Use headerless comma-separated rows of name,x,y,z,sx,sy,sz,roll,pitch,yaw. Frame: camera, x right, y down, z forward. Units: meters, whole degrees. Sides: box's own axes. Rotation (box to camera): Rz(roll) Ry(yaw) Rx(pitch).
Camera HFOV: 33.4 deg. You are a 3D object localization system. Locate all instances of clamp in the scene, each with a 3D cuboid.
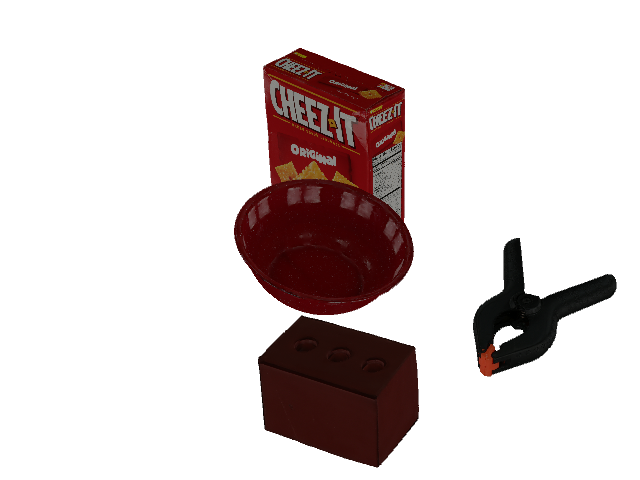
clamp,0.197,0.062,1.051,0.171,0.039,0.120,-36,44,-30

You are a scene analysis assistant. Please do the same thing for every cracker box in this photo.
cracker box,0.015,-0.094,1.236,0.164,0.214,0.072,28,46,35

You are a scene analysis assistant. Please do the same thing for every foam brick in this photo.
foam brick,0.011,0.085,0.611,0.078,0.051,0.052,13,32,26

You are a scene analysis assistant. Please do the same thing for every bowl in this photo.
bowl,0.000,0.016,0.964,0.162,0.055,0.162,6,42,-6
